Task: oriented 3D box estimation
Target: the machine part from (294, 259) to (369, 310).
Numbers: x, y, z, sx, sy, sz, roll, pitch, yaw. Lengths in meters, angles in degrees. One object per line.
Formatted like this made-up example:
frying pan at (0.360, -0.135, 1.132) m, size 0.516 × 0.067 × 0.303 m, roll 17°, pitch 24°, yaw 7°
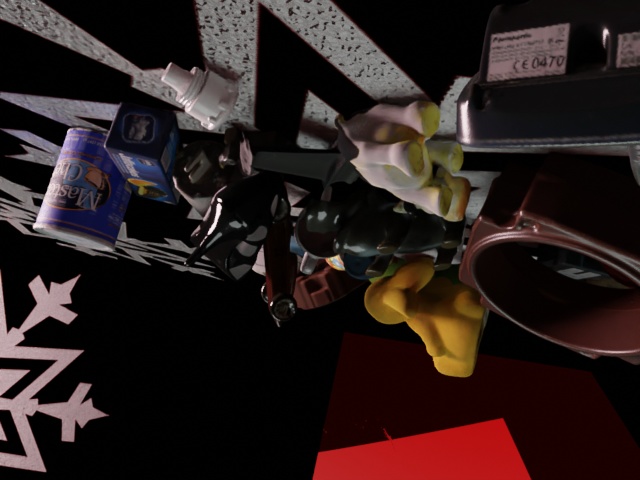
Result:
machine part at (0.013, 0.063, 0.965) m, size 0.179 × 0.056 × 0.179 m, roll -23°, pitch -172°, yaw 3°

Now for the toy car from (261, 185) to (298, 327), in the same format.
toy car at (-0.058, 0.019, 0.745) m, size 0.053 × 0.202 × 0.089 m, roll -8°, pitch -168°, yaw -16°

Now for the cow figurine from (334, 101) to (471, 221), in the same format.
cow figurine at (0.080, -0.064, 0.503) m, size 0.098 × 0.068 × 0.167 m, roll 12°, pitch 165°, yaw 35°

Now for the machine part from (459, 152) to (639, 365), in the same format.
machine part at (0.244, 0.026, 0.515) m, size 0.202 × 0.087 × 0.200 m, roll 25°, pitch 155°, yaw 18°

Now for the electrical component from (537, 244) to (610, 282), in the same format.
electrical component at (0.328, 0.018, 0.660) m, size 0.075 × 0.047 × 0.119 m, roll 14°, pitch 169°, yaw -7°

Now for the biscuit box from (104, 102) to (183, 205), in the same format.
biscuit box at (-0.207, -0.099, 0.661) m, size 0.063 × 0.059 × 0.202 m, roll 14°, pitch 167°, yaw -6°

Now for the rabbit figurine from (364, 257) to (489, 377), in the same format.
rabbit figurine at (0.136, 0.097, 0.731) m, size 0.173 × 0.122 × 0.162 m, roll 16°, pitch 161°, yaw 27°

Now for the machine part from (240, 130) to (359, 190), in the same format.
machine part at (-0.013, -0.081, 0.540) m, size 0.139 × 0.039 × 0.084 m, roll 3°, pitch 164°, yaw -23°

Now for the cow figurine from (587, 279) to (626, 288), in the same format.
cow figurine at (0.399, 0.077, 0.778) m, size 0.195 × 0.085 × 0.127 m, roll 3°, pitch 158°, yaw 35°

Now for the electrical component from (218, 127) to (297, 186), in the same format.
electrical component at (-0.064, -0.088, 0.600) m, size 0.078 × 0.045 × 0.102 m, roll 8°, pitch 167°, yaw 30°

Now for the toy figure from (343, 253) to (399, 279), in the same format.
toy figure at (0.081, 0.016, 0.774) m, size 0.064 × 0.057 × 0.154 m, roll 37°, pitch -156°, yaw 16°

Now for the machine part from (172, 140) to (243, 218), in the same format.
machine part at (-0.134, -0.064, 0.705) m, size 0.079 × 0.079 × 0.243 m, roll 12°, pitch 166°, yaw 5°

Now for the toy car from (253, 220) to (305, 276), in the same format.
toy car at (-0.075, 0.016, 0.941) m, size 0.162 × 0.103 × 0.109 m, roll 11°, pitch 168°, yaw 18°

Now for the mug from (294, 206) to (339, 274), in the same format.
mug at (-0.002, -0.002, 0.792) m, size 0.081 × 0.109 × 0.107 m, roll 15°, pitch 179°, yaw -5°

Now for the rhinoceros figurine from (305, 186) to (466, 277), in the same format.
rhinoceros figurine at (0.077, -0.020, 0.631) m, size 0.190 × 0.112 × 0.073 m, roll 1°, pitch 150°, yaw 1°

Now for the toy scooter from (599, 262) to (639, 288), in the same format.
toy scooter at (0.395, 0.030, 0.575) m, size 0.184 × 0.075 × 0.135 m, roll 4°, pitch 160°, yaw 24°

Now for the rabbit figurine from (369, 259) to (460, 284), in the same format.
rabbit figurine at (0.162, 0.065, 0.865) m, size 0.170 × 0.121 × 0.159 m, roll 13°, pitch 161°, yaw -15°

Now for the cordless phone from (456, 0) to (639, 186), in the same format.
cordless phone at (0.182, -0.071, 0.346) m, size 0.147 × 0.088 × 0.184 m, roll 4°, pitch 169°, yaw 35°

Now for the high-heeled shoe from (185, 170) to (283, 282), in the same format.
high-heeled shoe at (-0.089, -0.023, 0.664) m, size 0.086 × 0.145 × 0.249 m, roll 45°, pitch -176°, yaw 1°
